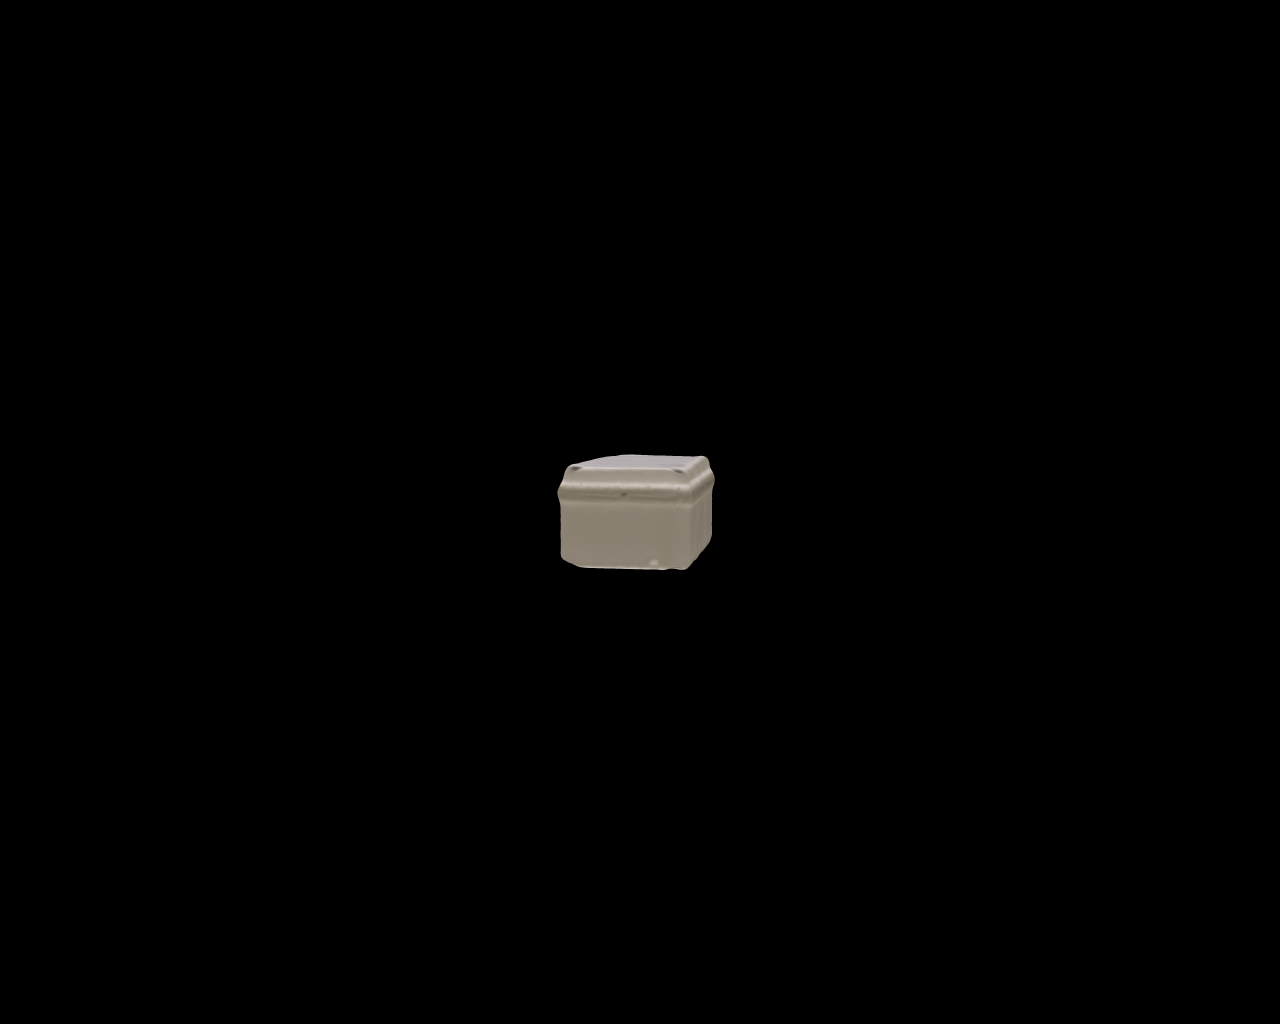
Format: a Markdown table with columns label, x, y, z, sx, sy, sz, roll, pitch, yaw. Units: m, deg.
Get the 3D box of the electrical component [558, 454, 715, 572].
| label | x | y | z | sx | sy | sz | roll | pitch | yaw |
| --- | --- | --- | --- | --- | --- | --- | --- | --- | --- |
| electrical component | 0.001 | -0.003 | 0.650 | 0.078 | 0.057 | 0.113 | 1 | 7 | 11 |
